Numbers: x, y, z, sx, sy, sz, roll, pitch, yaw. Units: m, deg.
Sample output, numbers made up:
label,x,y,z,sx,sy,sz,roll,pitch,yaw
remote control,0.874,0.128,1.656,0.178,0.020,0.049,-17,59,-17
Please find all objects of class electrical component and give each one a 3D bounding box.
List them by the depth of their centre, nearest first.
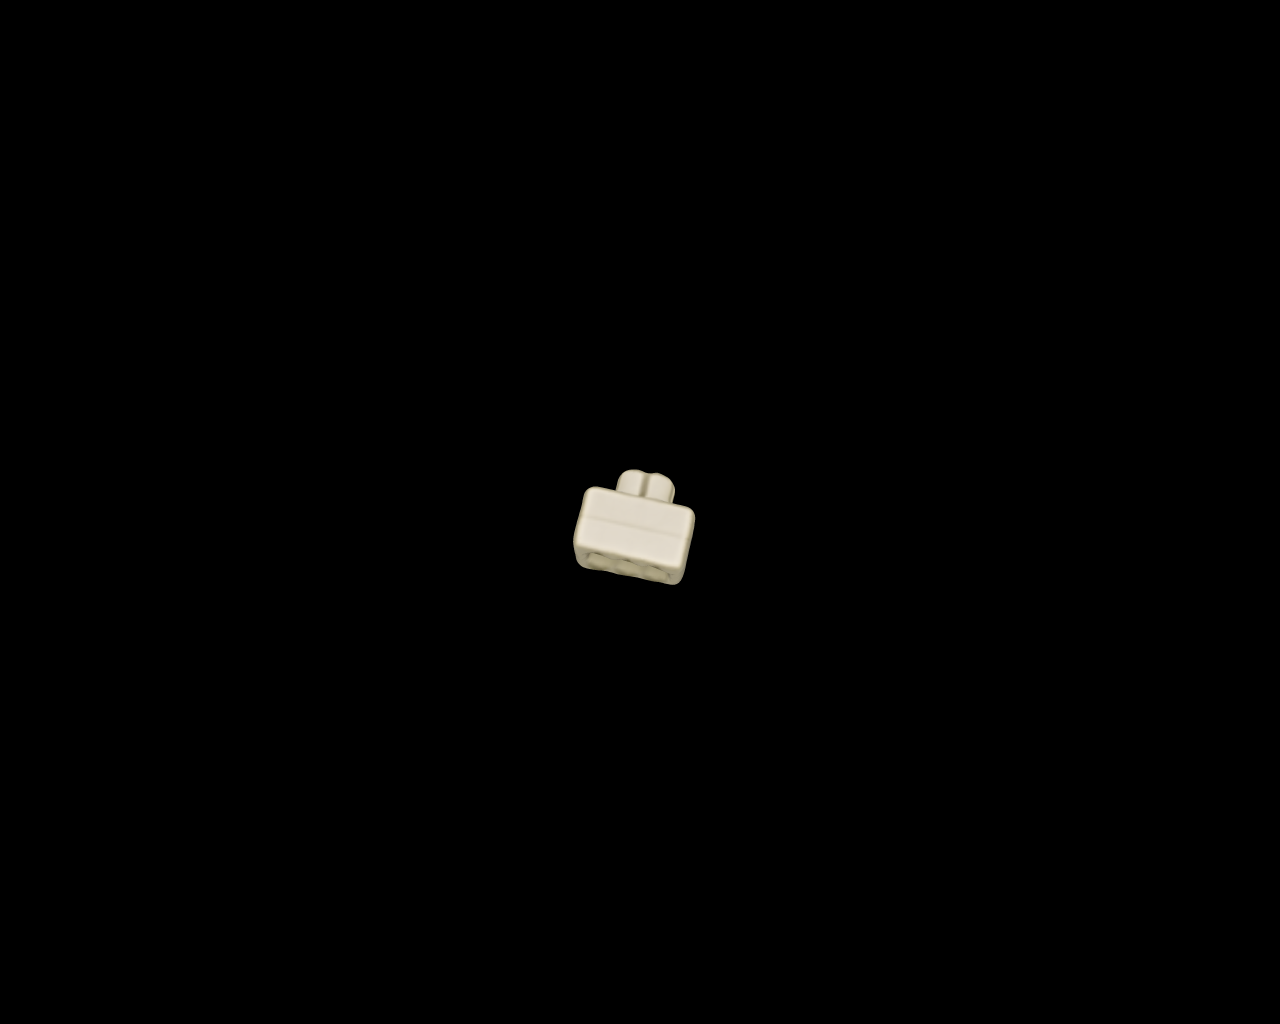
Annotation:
label,x,y,z,sx,sy,sz,roll,pitch,yaw
electrical component,0.001,-0.003,0.650,0.066,0.077,0.047,13,-15,4
